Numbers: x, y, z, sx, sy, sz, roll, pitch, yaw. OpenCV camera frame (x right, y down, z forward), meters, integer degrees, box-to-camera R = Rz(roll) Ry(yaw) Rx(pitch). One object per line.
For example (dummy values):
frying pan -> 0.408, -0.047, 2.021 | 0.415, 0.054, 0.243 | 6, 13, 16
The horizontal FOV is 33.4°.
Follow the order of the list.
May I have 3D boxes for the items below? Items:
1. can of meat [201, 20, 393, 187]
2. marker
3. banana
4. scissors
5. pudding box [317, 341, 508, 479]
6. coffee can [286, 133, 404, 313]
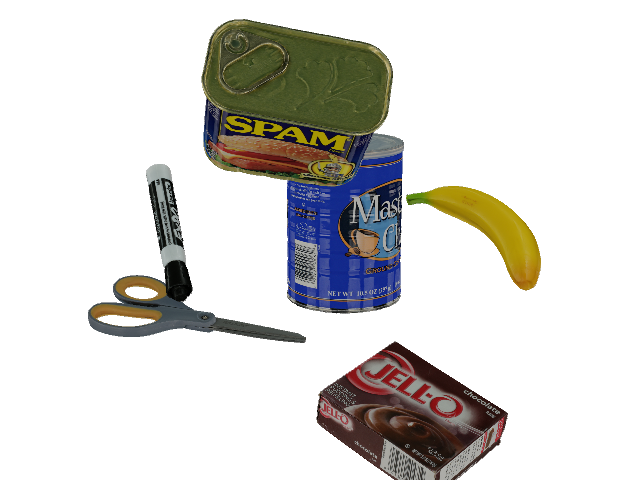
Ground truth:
can of meat -> -0.017, -0.074, 0.611 | 0.102, 0.057, 0.084 | 10, -21, -4
marker -> -0.111, -0.006, 0.781 | 0.020, 0.121, 0.020 | -10, -37, -8
banana -> 0.169, -0.011, 1.078 | 0.069, 0.037, 0.198 | -34, 40, -14
scissors -> -0.117, 0.066, 1.014 | 0.201, 0.016, 0.096 | 1, 33, -6
pudding box -> 0.067, 0.132, 0.796 | 0.114, 0.039, 0.089 | 33, 43, 30
coffee can -> 0.021, -0.018, 0.937 | 0.103, 0.140, 0.103 | 0, 15, 0
